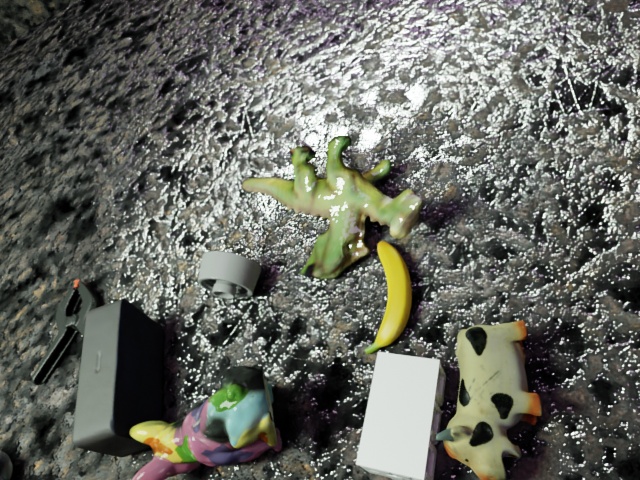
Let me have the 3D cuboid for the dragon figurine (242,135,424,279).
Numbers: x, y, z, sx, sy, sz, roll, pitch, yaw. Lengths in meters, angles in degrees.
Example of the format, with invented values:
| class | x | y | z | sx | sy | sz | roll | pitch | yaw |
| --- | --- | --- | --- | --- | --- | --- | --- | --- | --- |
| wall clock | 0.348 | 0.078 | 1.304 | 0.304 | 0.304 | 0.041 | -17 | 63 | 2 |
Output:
| class | x | y | z | sx | sy | sz | roll | pitch | yaw |
| --- | --- | --- | --- | --- | --- | --- | --- | --- | --- |
| dragon figurine | 0.003 | -0.047 | 0.936 | 0.408 | 0.248 | 0.120 | -12 | -32 | 33 |

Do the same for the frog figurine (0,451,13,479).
| class | x | y | z | sx | sy | sz | roll | pitch | yaw |
| --- | --- | --- | --- | --- | --- | --- | --- | --- | --- |
| frog figurine | -0.602 | 0.406 | 0.858 | 0.159 | 0.121 | 0.139 | -7 | 17 | 36 |
